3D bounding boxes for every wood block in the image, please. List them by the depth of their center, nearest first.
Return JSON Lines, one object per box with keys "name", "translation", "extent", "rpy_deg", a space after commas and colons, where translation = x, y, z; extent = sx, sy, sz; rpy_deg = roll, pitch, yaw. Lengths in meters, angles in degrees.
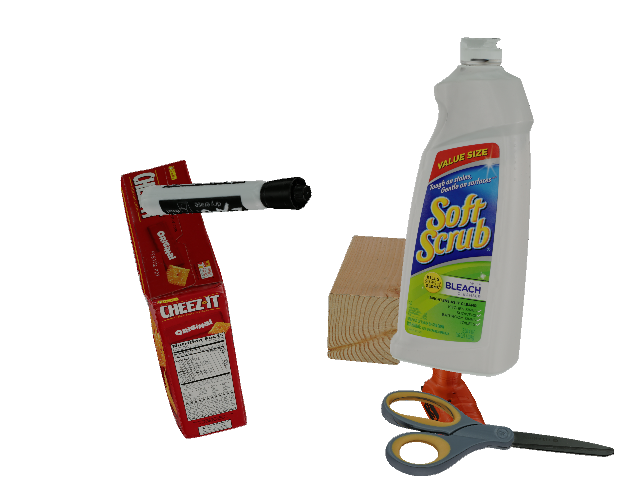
{"name": "wood block", "translation": [0.070, 0.071, 1.370], "extent": [0.091, 0.090, 0.206], "rpy_deg": [4, 21, 8]}

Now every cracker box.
{"name": "cracker box", "translation": [-0.130, 0.060, 1.008], "extent": [0.072, 0.164, 0.214], "rpy_deg": [-14, -43, -9]}

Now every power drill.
{"name": "power drill", "translation": [0.150, 0.122, 1.144], "extent": [0.057, 0.188, 0.184], "rpy_deg": [-4, 23, -8]}

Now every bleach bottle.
{"name": "bleach bottle", "translation": [0.109, -0.028, 0.818], "extent": [0.103, 0.251, 0.068], "rpy_deg": [8, 13, 31]}

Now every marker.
{"name": "marker", "translation": [-0.057, -0.026, 0.637], "extent": [0.121, 0.020, 0.020], "rpy_deg": [-1, -1, 35]}

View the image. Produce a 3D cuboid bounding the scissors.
{"name": "scissors", "translation": [0.143, 0.180, 0.913], "extent": [0.202, 0.016, 0.096], "rpy_deg": [17, 42, 15]}
